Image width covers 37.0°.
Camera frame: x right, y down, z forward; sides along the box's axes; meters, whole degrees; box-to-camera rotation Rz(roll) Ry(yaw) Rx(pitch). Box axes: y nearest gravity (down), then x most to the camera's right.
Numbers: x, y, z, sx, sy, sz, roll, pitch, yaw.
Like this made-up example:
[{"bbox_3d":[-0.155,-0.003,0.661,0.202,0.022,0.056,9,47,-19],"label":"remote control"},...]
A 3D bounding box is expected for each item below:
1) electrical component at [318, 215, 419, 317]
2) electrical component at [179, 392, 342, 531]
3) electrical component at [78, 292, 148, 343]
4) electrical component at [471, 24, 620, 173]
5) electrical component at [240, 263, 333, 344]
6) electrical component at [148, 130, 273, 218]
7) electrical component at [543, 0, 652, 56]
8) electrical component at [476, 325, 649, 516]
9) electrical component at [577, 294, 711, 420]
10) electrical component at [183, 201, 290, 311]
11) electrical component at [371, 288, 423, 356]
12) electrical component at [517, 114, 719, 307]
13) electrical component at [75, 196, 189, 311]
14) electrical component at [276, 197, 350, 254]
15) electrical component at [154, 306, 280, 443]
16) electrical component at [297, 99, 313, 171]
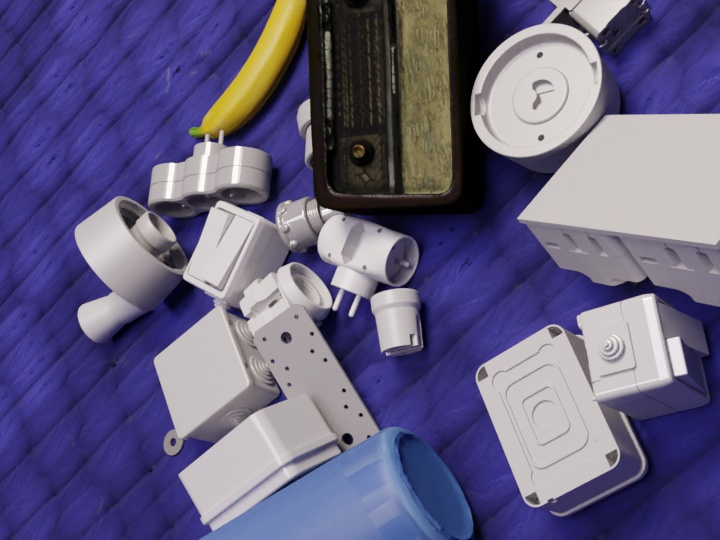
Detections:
[{"bbox_3d":[0.000,0.000,0.899,0.077,0.043,0.079,19,86,39],"label":"electrical component"},{"bbox_3d":[-0.080,0.156,0.865,0.113,0.078,0.057,-41,75,31],"label":"electrical component"},{"bbox_3d":[-0.240,0.039,1.064,0.065,0.044,0.044,-30,58,19],"label":"electrical component"},{"bbox_3d":[0.147,-0.126,0.825,0.108,0.060,0.108,-13,66,32],"label":"electrical component"},{"bbox_3d":[-0.061,0.031,0.925,0.057,0.058,0.078,-42,54,21],"label":"electrical component"},{"bbox_3d":[-0.143,-0.099,1.034,0.138,0.052,0.073,-8,69,34],"label":"electrical component"},{"bbox_3d":[0.188,-0.204,0.836,0.081,0.042,0.063,-47,56,14],"label":"electrical component"},{"bbox_3d":[0.141,0.105,0.749,0.078,0.057,0.113,-34,57,22],"label":"electrical component"},{"bbox_3d":[0.188,0.056,0.706,0.061,0.096,0.061,-20,64,30],"label":"electrical component"},{"bbox_3d":[-0.115,-0.007,0.974,0.062,0.061,0.096,24,89,39],"label":"electrical component"},{"bbox_3d":[0.031,0.042,0.864,0.040,0.040,0.046,-18,69,30],"label":"electrical component"},{"bbox_3d":[0.206,-0.043,0.700,0.105,0.060,0.186,-48,25,-14],"label":"electrical component"},{"bbox_3d":[-0.210,-0.022,1.024,0.060,0.108,0.108,-41,54,10],"label":"electrical component"},{"bbox_3d":[-0.040,-0.044,0.945,0.062,0.048,0.048,-19,63,22],"label":"electrical component"},{"bbox_3d":[-0.126,0.095,0.954,0.100,0.048,0.099,-38,55,19],"label":"electrical component"},{"bbox_3d":[-0.031,-0.122,0.965,0.045,0.045,0.055,-27,59,26],"label":"electrical component"}]
